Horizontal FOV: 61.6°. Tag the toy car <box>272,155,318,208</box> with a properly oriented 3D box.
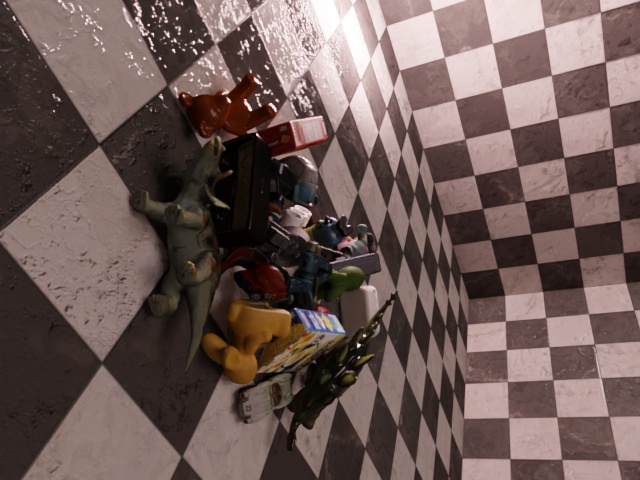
[{"bbox_3d":[-0.059,-0.164,1.391,0.162,0.103,0.109,53,16,24],"label":"toy car"}]

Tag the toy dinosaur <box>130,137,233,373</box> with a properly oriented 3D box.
[{"bbox_3d":[-0.232,0.019,0.988,0.192,0.131,0.404,-6,93,-66],"label":"toy dinosaur"}]

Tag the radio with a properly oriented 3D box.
[{"bbox_3d":[-0.176,-0.100,1.124,0.073,0.131,0.229,40,46,-55],"label":"radio"}]

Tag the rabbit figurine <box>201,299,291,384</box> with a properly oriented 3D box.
[{"bbox_3d":[-0.150,0.212,1.080,0.162,0.122,0.173,2,106,-55],"label":"rabbit figurine"}]

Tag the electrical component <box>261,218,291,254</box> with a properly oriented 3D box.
[{"bbox_3d":[-0.130,-0.027,1.198,0.058,0.134,0.114,-54,149,1],"label":"electrical component"}]

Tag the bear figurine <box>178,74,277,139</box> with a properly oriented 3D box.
[{"bbox_3d":[-0.200,-0.286,1.155,0.120,0.132,0.196,59,19,4],"label":"bear figurine"}]

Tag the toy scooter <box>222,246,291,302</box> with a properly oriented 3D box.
[{"bbox_3d":[-0.156,0.067,1.130,0.184,0.075,0.135,45,38,19],"label":"toy scooter"}]

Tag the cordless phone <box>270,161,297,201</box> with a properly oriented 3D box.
[{"bbox_3d":[-0.111,-0.154,1.267,0.184,0.147,0.088,-39,124,-60],"label":"cordless phone"}]

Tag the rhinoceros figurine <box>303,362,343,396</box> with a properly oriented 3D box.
[{"bbox_3d":[0.020,0.370,1.456,0.190,0.073,0.112,-15,96,-66],"label":"rhinoceros figurine"}]

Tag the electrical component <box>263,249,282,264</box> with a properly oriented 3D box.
[{"bbox_3d":[-0.128,0.042,1.260,0.094,0.063,0.021,-50,126,-59],"label":"electrical component"}]

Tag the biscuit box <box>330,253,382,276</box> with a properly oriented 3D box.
[{"bbox_3d":[0.085,0.086,1.593,0.203,0.059,0.062,-11,91,-28],"label":"biscuit box"}]

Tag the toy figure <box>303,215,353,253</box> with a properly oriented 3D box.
[{"bbox_3d":[-0.005,-0.008,1.412,0.089,0.180,0.082,-12,83,-53],"label":"toy figure"}]

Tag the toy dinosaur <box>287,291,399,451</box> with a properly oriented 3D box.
[{"bbox_3d":[0.055,0.303,1.300,0.105,0.198,0.471,39,53,-1],"label":"toy dinosaur"}]

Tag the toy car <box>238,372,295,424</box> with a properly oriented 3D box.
[{"bbox_3d":[-0.116,0.343,1.182,0.201,0.056,0.073,0,82,-66],"label":"toy car"}]

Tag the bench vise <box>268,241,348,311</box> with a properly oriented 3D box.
[{"bbox_3d":[-0.062,0.113,1.265,0.240,0.129,0.223,-8,124,-56],"label":"bench vise"}]

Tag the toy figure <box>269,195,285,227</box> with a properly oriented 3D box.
[{"bbox_3d":[-0.119,-0.052,1.324,0.058,0.064,0.154,24,44,-17],"label":"toy figure"}]

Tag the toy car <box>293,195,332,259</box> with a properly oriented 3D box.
[{"bbox_3d":[-0.019,-0.041,1.548,0.089,0.053,0.202,-46,119,-55],"label":"toy car"}]

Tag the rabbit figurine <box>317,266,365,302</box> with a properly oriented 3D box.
[{"bbox_3d":[0.032,0.102,1.435,0.159,0.170,0.121,-22,102,-78],"label":"rabbit figurine"}]

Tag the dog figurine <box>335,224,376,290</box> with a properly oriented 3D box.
[{"bbox_3d":[0.106,0.072,1.727,0.191,0.109,0.219,51,41,-52],"label":"dog figurine"}]
